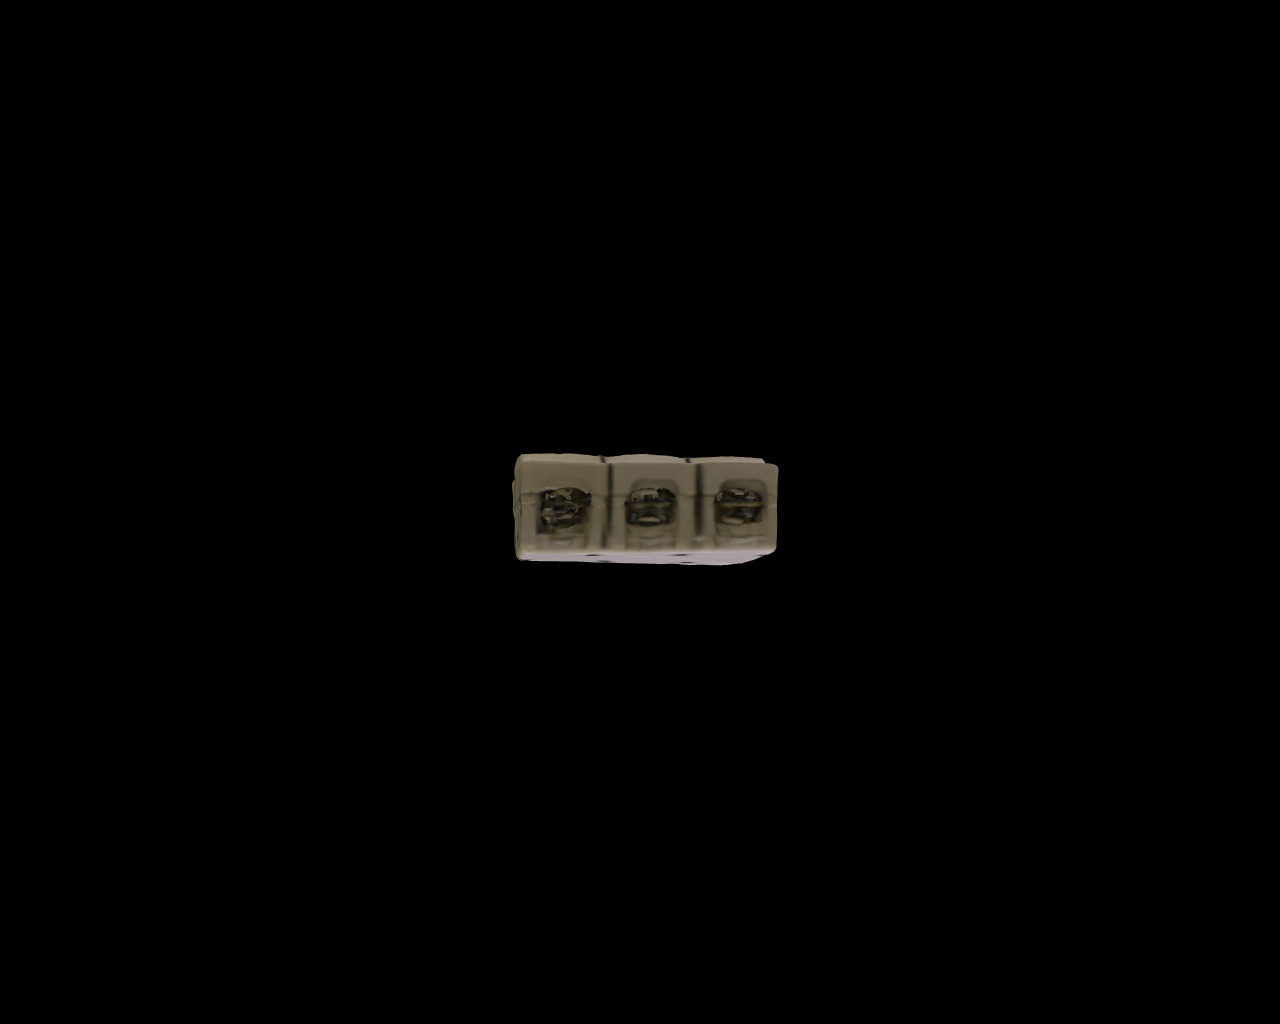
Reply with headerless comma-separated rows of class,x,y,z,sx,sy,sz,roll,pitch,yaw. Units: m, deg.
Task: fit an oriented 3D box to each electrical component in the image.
electrical component,0.001,-0.003,0.650,0.150,0.061,0.089,1,-7,-9
